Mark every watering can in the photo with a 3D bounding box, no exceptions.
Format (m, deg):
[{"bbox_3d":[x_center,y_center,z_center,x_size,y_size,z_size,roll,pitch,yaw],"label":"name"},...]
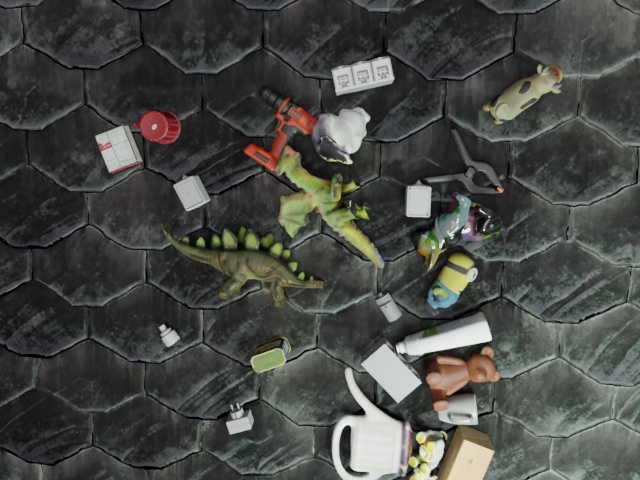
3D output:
[{"bbox_3d":[0.149,0.529,1.437,0.224,0.345,0.105,5,8,2],"label":"watering can"}]

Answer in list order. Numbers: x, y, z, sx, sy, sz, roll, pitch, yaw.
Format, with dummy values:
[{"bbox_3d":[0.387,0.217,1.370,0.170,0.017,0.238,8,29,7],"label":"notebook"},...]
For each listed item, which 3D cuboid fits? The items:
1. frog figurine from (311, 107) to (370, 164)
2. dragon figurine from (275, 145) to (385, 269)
[{"bbox_3d":[0.054,-0.289,1.356,0.136,0.162,0.121,33,-26,-18],"label":"frog figurine"},{"bbox_3d":[0.004,-0.070,1.388,0.241,0.404,0.125,-12,23,25],"label":"dragon figurine"}]
